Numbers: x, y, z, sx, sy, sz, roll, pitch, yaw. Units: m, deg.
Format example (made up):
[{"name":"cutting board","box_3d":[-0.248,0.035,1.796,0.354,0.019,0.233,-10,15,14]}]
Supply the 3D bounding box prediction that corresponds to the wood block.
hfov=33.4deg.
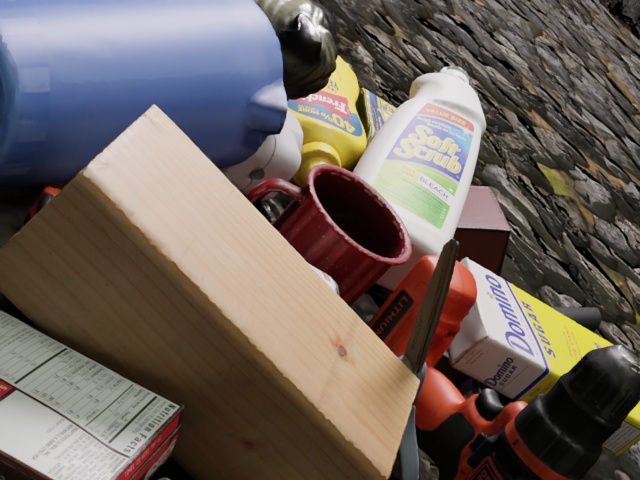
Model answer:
[{"name":"wood block","box_3d":[-0.055,0.045,0.548,0.206,0.090,0.090,47,31,-10]}]

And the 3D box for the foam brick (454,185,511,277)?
[{"name":"foam brick","box_3d":[0.129,-0.008,0.938,0.051,0.053,0.078,3,31,-9]}]

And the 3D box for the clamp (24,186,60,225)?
[{"name":"clamp","box_3d":[-0.110,0.046,0.601,0.120,0.039,0.171,10,48,-55]}]

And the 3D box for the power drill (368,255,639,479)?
[{"name":"power drill","box_3d":[0.100,0.094,0.675,0.057,0.185,0.188,24,24,-34]}]

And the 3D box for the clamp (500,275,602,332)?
[{"name":"clamp","box_3d":[0.159,0.059,0.940,0.164,0.036,0.209,37,30,10]}]

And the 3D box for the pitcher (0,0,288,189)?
[{"name":"pitcher","box_3d":[-0.149,-0.102,0.676,0.242,0.149,0.145,-17,86,-56]}]

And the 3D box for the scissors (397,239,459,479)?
[{"name":"scissors","box_3d":[0.042,0.075,0.624,0.016,0.202,0.096,-5,25,-24]}]

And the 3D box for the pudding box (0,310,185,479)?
[{"name":"pudding box","box_3d":[-0.131,0.084,0.483,0.113,0.039,0.090,27,25,10]}]

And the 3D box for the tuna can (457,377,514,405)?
[{"name":"tuna can","box_3d":[0.138,0.137,0.806,0.086,0.034,0.086,32,30,-22]}]

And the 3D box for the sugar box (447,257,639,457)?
[{"name":"sugar box","box_3d":[0.173,0.091,0.826,0.176,0.048,0.093,31,29,-25]}]

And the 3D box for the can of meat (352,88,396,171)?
[{"name":"can of meat","box_3d":[0.062,-0.085,0.994,0.083,0.058,0.102,29,31,-23]}]

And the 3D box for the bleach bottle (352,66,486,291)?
[{"name":"bleach bottle","box_3d":[0.082,-0.071,0.906,0.102,0.068,0.250,29,46,-6]}]

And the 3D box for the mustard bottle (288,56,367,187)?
[{"name":"mustard bottle","box_3d":[-0.008,-0.102,0.921,0.096,0.058,0.191,21,34,-20]}]

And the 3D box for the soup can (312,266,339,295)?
[{"name":"soup can","box_3d":[-0.047,0.030,0.672,0.102,0.069,0.068,31,30,-23]}]

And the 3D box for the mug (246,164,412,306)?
[{"name":"mug","box_3d":[-0.005,0.001,0.754,0.117,0.082,0.093,31,30,-23]}]
